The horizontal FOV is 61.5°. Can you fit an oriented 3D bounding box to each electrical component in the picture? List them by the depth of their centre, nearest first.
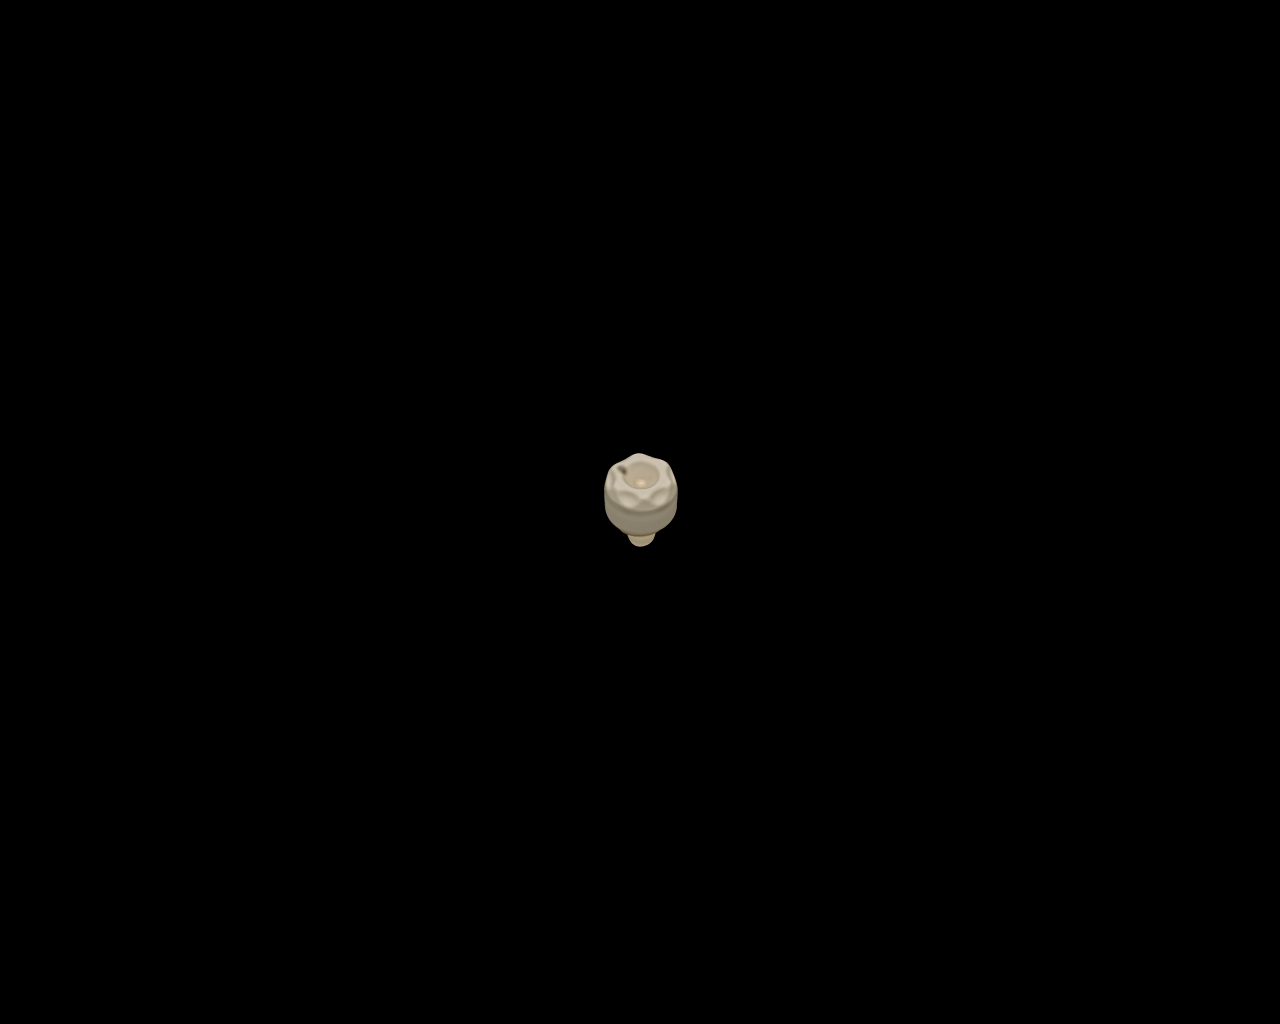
[{"bbox_3d":[0.001,-0.003,0.650,0.043,0.043,0.062,0,-41,0],"label":"electrical component"}]
